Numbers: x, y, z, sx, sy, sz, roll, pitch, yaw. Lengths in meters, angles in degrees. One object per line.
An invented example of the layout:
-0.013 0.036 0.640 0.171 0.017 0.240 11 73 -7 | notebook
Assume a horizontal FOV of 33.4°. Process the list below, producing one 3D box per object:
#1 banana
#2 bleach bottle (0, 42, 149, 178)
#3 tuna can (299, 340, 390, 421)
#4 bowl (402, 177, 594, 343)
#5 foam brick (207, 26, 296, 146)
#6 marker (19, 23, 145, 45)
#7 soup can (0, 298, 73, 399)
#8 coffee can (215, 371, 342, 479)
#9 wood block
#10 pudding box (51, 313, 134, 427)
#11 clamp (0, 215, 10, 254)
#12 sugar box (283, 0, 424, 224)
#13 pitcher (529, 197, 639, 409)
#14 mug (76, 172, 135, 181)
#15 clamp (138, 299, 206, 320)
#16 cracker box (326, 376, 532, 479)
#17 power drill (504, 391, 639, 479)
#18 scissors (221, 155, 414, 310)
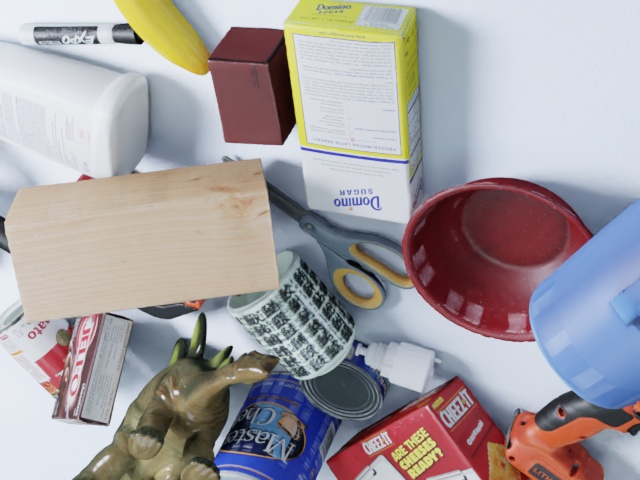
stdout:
-0.139 -0.211 0.815 0.070 0.037 0.198 4 130 24 | banana
-0.274 -0.133 0.931 0.251 0.068 0.103 21 138 11 | bleach bottle
0.025 0.136 1.042 0.086 0.033 0.086 14 133 15 | tuna can
0.150 0.005 0.851 0.162 0.055 0.162 14 133 15 | bowl
-0.050 -0.121 0.841 0.053 0.051 0.078 7 132 17 | foam brick
-0.197 -0.172 0.889 0.121 0.020 0.020 4 130 23 | marker
-0.296 0.113 1.153 0.069 0.068 0.102 -22 116 38 | soup can
-0.048 0.217 1.073 0.103 0.140 0.103 14 133 15 | coffee can
-0.143 -0.002 0.882 0.206 0.090 0.091 -8 112 -4 | wood block
-0.234 0.133 1.094 0.039 0.113 0.090 16 164 -27 | pudding box
-0.359 -0.030 1.042 0.165 0.036 0.209 -4 138 47 | clamp
0.030 -0.097 0.828 0.093 0.048 0.176 10 136 18 | sugar box
0.249 0.014 0.695 0.149 0.145 0.243 28 132 -22 | pitcher
-0.212 -0.017 0.989 0.117 0.081 0.093 -5 126 28 | mug
-0.190 0.046 1.066 0.171 0.039 0.120 20 144 14 | clamp
0.131 0.258 1.032 0.214 0.072 0.164 54 133 3 | cracker box
0.268 0.168 0.938 0.184 0.057 0.188 37 132 -3 | power drill
-0.006 0.001 0.951 0.202 0.016 0.096 26 135 4 | scissors
